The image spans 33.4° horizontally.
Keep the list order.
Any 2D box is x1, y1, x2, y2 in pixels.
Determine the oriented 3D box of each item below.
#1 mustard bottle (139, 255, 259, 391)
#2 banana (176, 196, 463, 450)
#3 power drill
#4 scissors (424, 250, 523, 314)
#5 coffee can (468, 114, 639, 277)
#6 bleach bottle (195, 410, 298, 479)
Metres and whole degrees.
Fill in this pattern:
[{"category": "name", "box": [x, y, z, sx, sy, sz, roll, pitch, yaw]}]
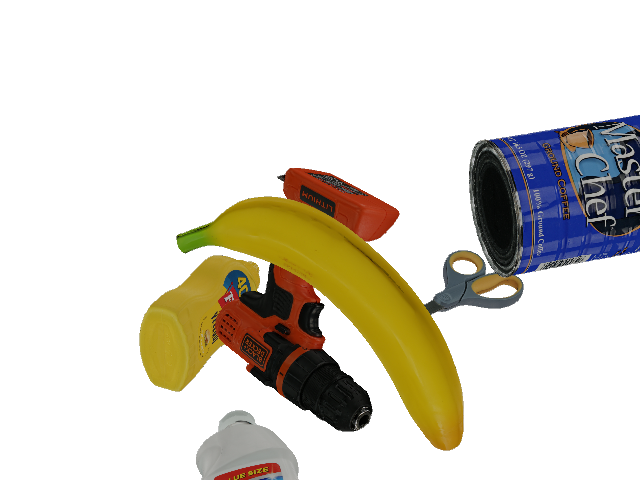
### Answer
[{"category": "mustard bottle", "box": [-0.114, 0.070, 1.109, 0.058, 0.096, 0.191, 11, 28, 21]}, {"category": "banana", "box": [0.016, 0.035, 0.593, 0.198, 0.070, 0.037, 39, 33, 1]}, {"category": "power drill", "box": [-0.002, 0.046, 0.901, 0.185, 0.188, 0.057, 32, 17, 38]}, {"category": "scissors", "box": [0.122, 0.050, 1.108, 0.201, 0.016, 0.096, -7, 40, -30]}, {"category": "coffee can", "box": [0.193, -0.035, 0.786, 0.140, 0.103, 0.103, -10, 1, -8]}, {"category": "bleach bottle", "box": [-0.057, 0.210, 0.746, 0.102, 0.068, 0.251, -6, 31, -6]}]
